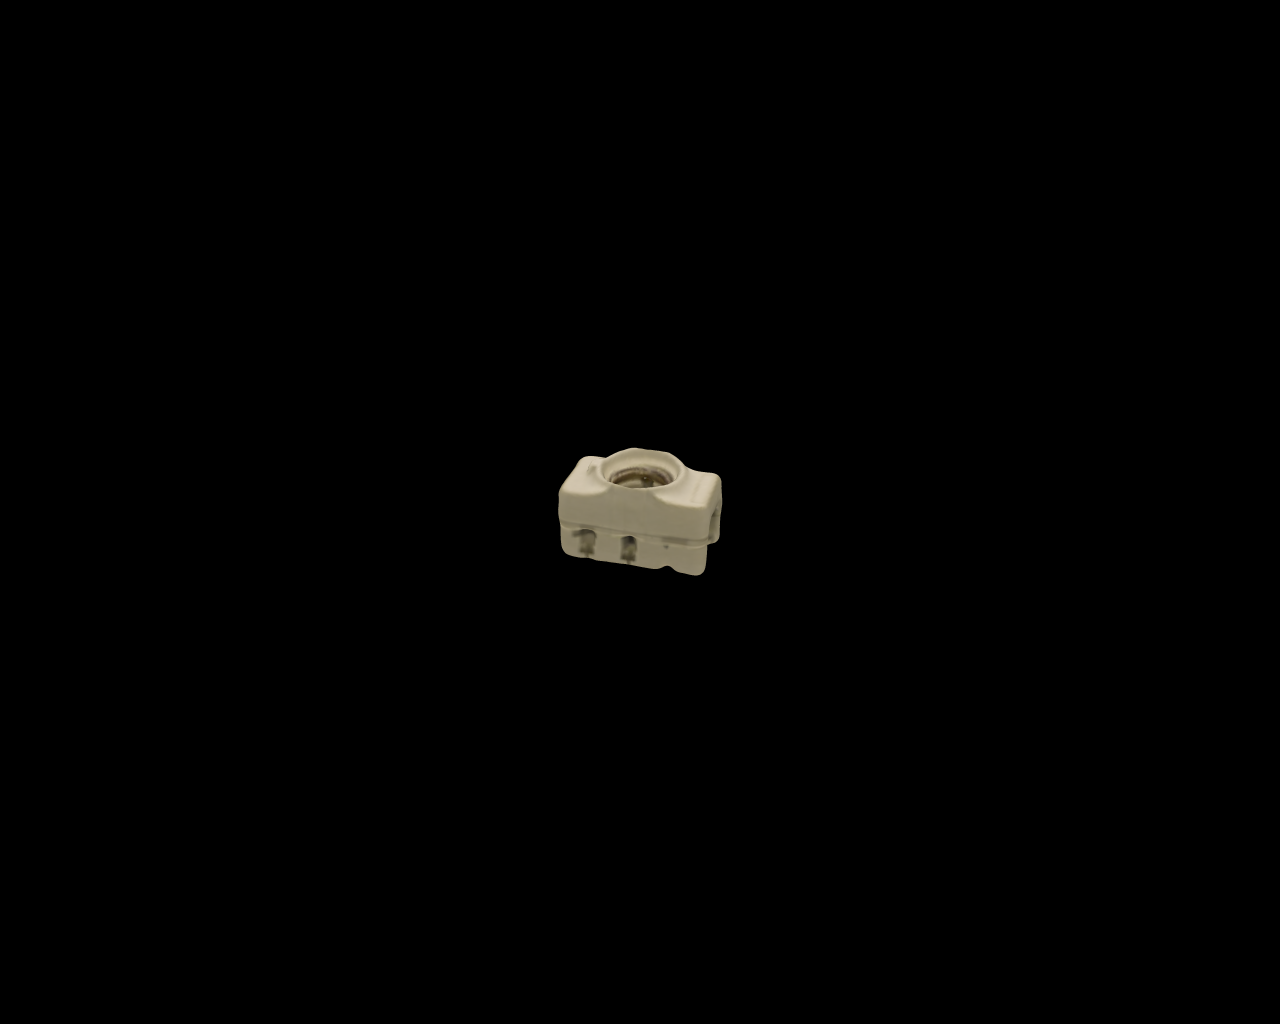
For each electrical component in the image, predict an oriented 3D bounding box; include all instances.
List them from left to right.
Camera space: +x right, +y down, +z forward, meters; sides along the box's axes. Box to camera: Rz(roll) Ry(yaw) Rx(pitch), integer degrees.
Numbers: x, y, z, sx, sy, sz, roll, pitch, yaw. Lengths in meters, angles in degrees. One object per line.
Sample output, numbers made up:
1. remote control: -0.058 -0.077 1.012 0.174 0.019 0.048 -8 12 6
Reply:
1. electrical component: 0.001 -0.003 0.650 0.089 0.055 0.050 8 32 14
